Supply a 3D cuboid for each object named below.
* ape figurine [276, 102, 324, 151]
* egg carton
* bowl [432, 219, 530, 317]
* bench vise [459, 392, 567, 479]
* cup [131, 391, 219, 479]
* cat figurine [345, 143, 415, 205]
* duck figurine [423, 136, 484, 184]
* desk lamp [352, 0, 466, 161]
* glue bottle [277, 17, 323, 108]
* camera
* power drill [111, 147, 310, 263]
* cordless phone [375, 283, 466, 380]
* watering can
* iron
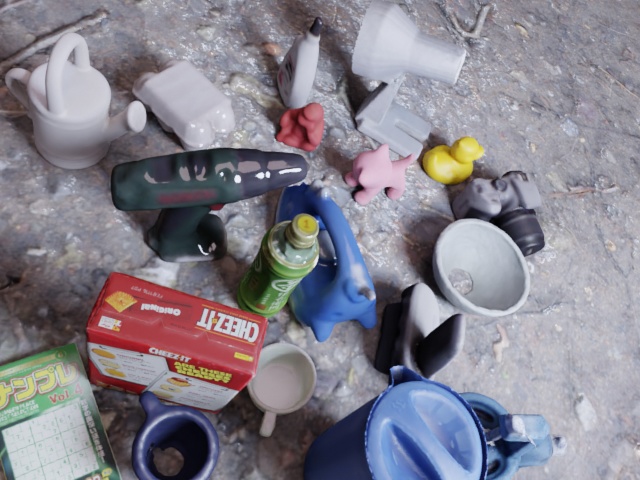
[{"bbox_3d":[-0.022,-0.190,0.929,0.076,0.092,0.077,-26,75,-30],"label":"ape figurine"},{"bbox_3d":[-0.206,-0.207,0.879,0.150,0.069,0.107,43,57,4],"label":"egg carton"},{"bbox_3d":[0.244,0.054,0.916,0.168,0.074,0.167,9,61,-17],"label":"bowl"},{"bbox_3d":[0.233,0.242,0.726,0.208,0.219,0.121,-9,67,-25],"label":"bench vise"},{"bbox_3d":[-0.174,0.231,0.647,0.092,0.095,0.117,-28,76,-31],"label":"cup"},{"bbox_3d":[0.097,-0.112,0.920,0.128,0.117,0.067,-15,70,-27],"label":"cat figurine"},{"bbox_3d":[0.241,-0.150,1.015,0.105,0.086,0.077,-3,65,-23],"label":"duck figurine"},{"bbox_3d":[0.134,-0.271,0.961,0.203,0.213,0.118,30,57,-4],"label":"desk lamp"},{"bbox_3d":[-0.028,-0.296,0.934,0.037,0.173,0.078,-10,68,-25],"label":"glue bottle"},{"bbox_3d":[0.325,-0.042,0.982,0.143,0.100,0.136,-7,66,-24],"label":"camera"},{"bbox_3d":[-0.147,-0.048,0.736,0.230,0.208,0.075,-4,65,-23],"label":"power drill"},{"bbox_3d":[0.156,0.119,0.782,0.094,0.185,0.147,17,59,-12],"label":"cordless phone"},{"bbox_3d":[-0.318,-0.185,0.750,0.173,0.194,0.101,1,63,-21],"label":"watering can"},{"bbox_3d":[0.007,0.003,0.810,0.119,0.141,0.258,-12,69,-26],"label":"iron"}]
